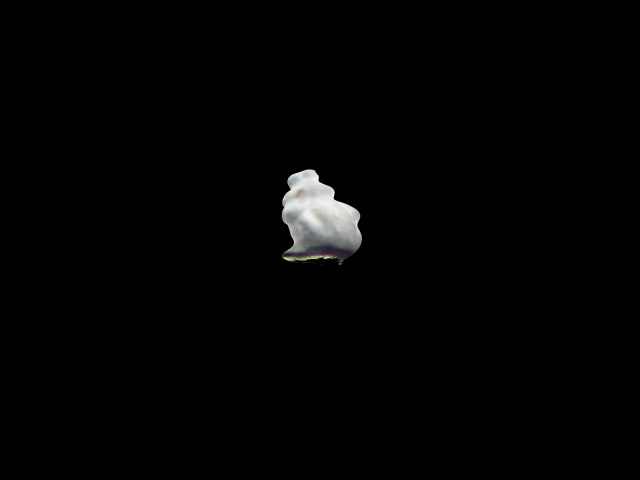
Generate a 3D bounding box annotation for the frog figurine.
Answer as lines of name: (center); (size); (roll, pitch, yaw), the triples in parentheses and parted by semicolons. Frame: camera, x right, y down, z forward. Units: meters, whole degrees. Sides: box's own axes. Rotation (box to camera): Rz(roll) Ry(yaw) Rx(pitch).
frog figurine: (0.003, -0.043, 0.850); (0.137, 0.161, 0.121); (4, -11, -19)
